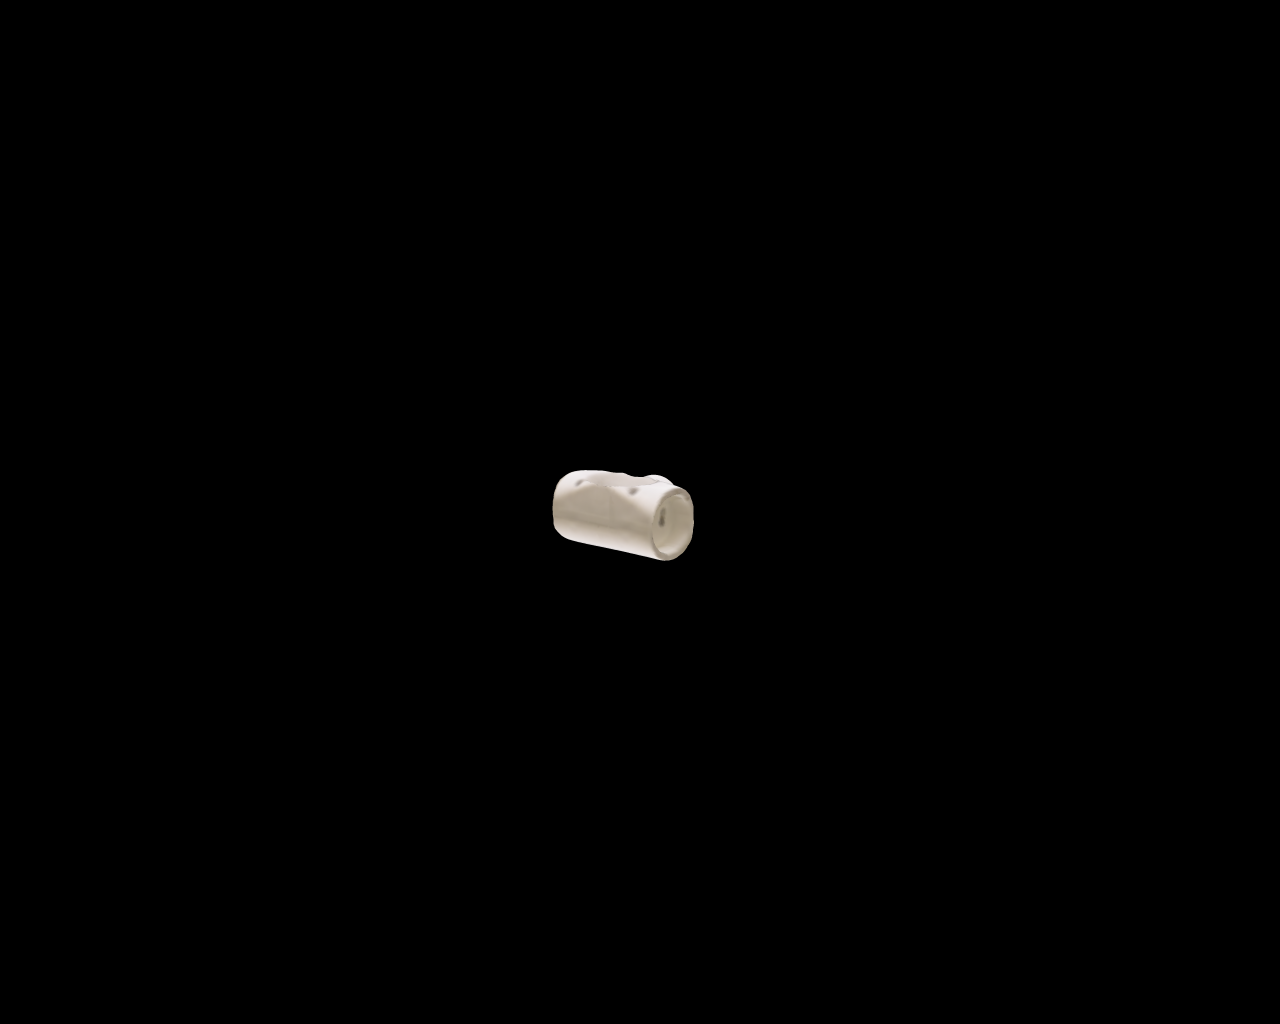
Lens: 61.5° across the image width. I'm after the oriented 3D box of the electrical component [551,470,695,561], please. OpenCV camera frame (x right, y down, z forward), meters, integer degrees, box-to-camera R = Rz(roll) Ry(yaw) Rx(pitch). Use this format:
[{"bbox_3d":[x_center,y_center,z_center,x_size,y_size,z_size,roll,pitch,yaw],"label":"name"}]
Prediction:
[{"bbox_3d":[0.001,-0.003,0.650,0.077,0.044,0.079,11,18,37],"label":"electrical component"}]
